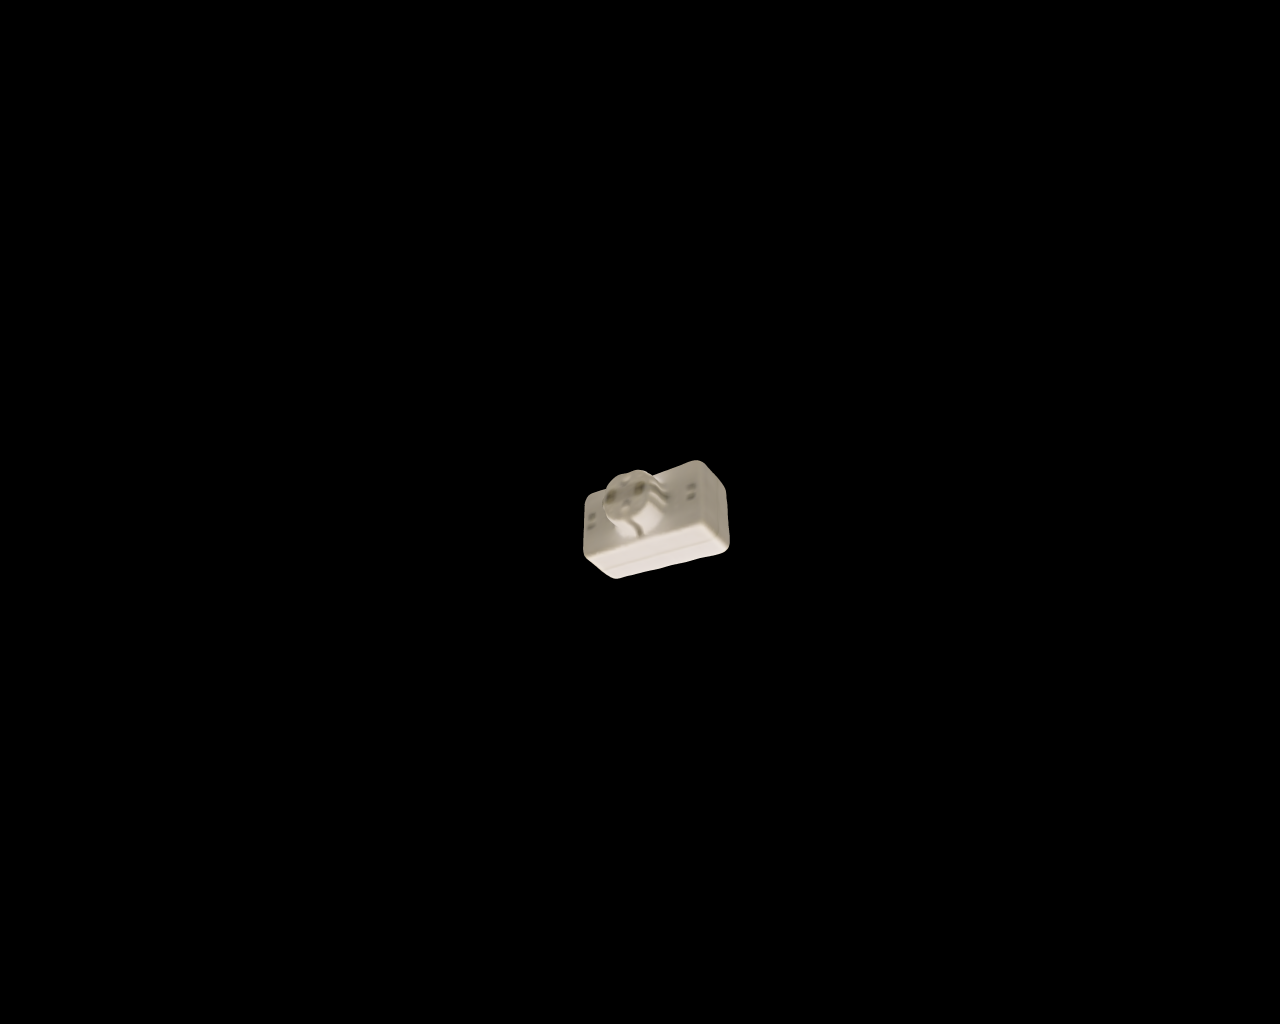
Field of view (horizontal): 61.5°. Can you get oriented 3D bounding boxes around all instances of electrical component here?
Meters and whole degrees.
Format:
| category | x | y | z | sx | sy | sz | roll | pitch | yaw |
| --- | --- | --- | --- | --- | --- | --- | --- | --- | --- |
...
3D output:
| category | x | y | z | sx | sy | sz | roll | pitch | yaw |
| --- | --- | --- | --- | --- | --- | --- | --- | --- | --- |
| electrical component | 0.001 | -0.003 | 0.650 | 0.083 | 0.047 | 0.075 | -17 | -36 | 24 |
